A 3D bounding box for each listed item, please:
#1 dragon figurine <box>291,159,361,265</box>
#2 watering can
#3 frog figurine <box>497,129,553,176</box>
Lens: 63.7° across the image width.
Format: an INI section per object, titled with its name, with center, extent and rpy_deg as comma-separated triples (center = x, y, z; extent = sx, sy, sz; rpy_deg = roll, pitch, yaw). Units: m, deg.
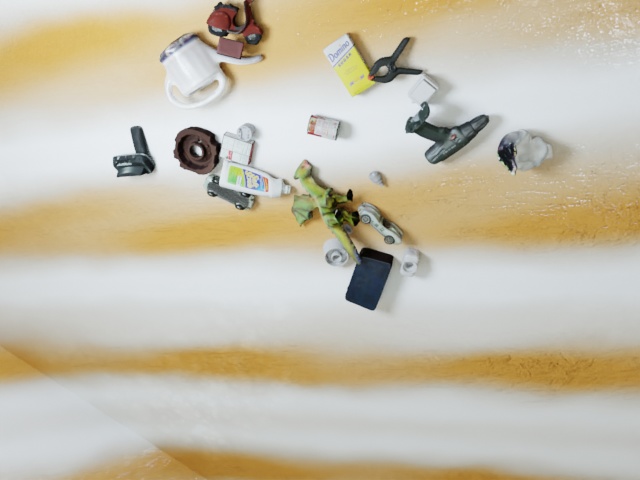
[dragon figurine]
center = 0.006, -0.094, 1.864
extent = 0.242, 0.124, 0.404
rpy_deg = 2, 115, 39
[watering can]
center = -0.380, -0.582, 1.699
extent = 0.346, 0.105, 0.222
rpy_deg = -31, 105, 10
[frog figurine]
center = 0.649, -0.286, 1.629
extent = 0.160, 0.123, 0.136
rpy_deg = -22, 106, -16
